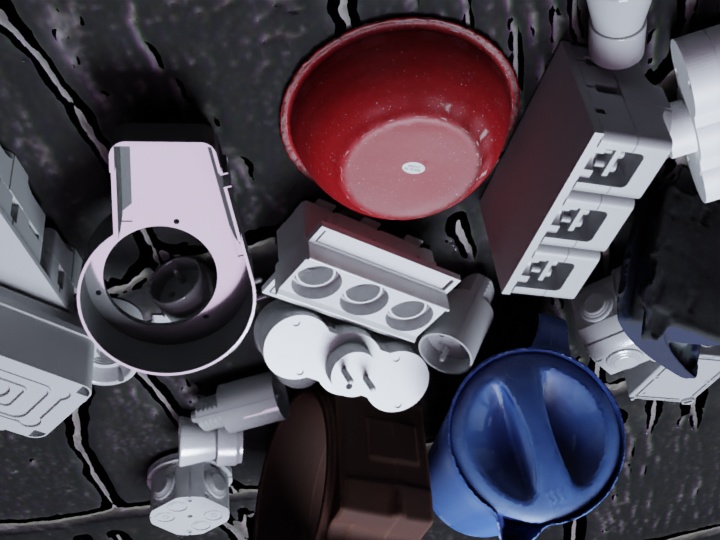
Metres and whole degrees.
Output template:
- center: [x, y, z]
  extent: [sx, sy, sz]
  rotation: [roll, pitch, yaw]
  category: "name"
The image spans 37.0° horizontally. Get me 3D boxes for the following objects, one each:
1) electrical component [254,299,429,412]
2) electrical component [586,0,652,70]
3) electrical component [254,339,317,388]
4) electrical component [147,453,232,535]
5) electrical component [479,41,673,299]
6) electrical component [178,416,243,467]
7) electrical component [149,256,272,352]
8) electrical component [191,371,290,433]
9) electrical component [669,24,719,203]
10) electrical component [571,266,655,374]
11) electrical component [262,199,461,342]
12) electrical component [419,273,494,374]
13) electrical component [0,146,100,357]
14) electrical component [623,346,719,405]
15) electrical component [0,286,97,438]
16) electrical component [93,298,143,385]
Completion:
- center: [-0.009, 0.070, 0.806]
  extent: [0.138, 0.073, 0.052]
  rotation: [21, 103, -24]
  category: "electrical component"
- center: [0.156, -0.154, 0.650]
  extent: [0.044, 0.044, 0.065]
  rotation: [-10, 144, 3]
  category: "electrical component"
- center: [-0.055, 0.064, 0.866]
  extent: [0.045, 0.045, 0.055]
  rotation: [-16, 139, 9]
  category: "electrical component"
- center: [-0.160, 0.210, 1.014]
  extent: [0.080, 0.051, 0.080]
  rotation: [-4, 139, -4]
  category: "electrical component"
- center: [0.142, -0.062, 0.716]
  extent: [0.062, 0.089, 0.150]
  rotation: [6, 138, -16]
  category: "electrical component"
- center: [-0.133, 0.152, 0.956]
  extent: [0.055, 0.045, 0.045]
  rotation: [1, 139, -11]
  category: "electrical component"
- center: [-0.106, 0.024, 0.812]
  extent: [0.079, 0.043, 0.077]
  rotation: [-18, 138, 12]
  category: "electrical component"
- center: [-0.106, 0.116, 0.919]
  extent: [0.081, 0.043, 0.043]
  rotation: [-16, 139, 9]
  category: "electrical component"
- center: [0.220, -0.097, 0.716]
  extent: [0.074, 0.052, 0.138]
  rotation: [-17, 139, 10]
  category: "electrical component"
- center: [0.208, 0.040, 0.854]
  extent: [0.051, 0.080, 0.080]
  rotation: [-27, 136, 29]
  category: "electrical component"
- center: [0.000, 0.000, 0.786]
  extent: [0.121, 0.063, 0.078]
  rotation: [21, 132, -29]
  category: "electrical component"
- center: [0.080, 0.037, 0.833]
  extent: [0.043, 0.081, 0.043]
  rotation: [17, 137, 16]
  category: "electrical component"
- center: [-0.263, -0.006, 0.739]
  extent: [0.105, 0.060, 0.186]
  rotation: [-12, 140, 5]
  category: "electrical component"
- center: [0.266, 0.071, 0.918]
  extent: [0.062, 0.061, 0.096]
  rotation: [6, 145, -16]
  category: "electrical component"
- center: [-0.243, 0.058, 0.723]
  extent: [0.113, 0.057, 0.078]
  rotation: [27, 129, -34]
  category: "electrical component"
- center: [-0.197, 0.056, 0.832]
  extent: [0.055, 0.047, 0.055]
  rotation: [-5, 139, -4]
  category: "electrical component"
